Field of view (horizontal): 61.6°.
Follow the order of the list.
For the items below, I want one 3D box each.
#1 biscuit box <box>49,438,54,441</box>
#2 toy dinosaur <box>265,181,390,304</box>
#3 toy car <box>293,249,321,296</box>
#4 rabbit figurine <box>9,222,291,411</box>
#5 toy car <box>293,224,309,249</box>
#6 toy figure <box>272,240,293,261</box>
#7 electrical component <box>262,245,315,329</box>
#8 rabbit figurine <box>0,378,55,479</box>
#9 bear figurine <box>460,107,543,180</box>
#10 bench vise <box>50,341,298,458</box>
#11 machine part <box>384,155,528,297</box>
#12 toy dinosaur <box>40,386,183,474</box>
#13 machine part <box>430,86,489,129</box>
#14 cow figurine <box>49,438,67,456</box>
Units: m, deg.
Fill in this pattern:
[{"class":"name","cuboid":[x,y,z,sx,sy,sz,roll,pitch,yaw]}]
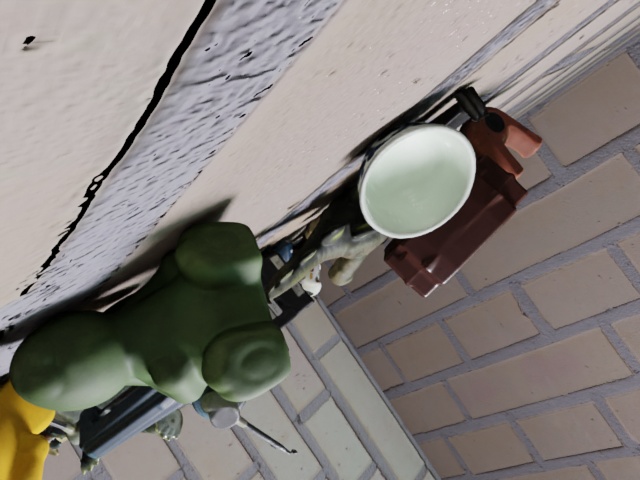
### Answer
[{"class":"biscuit box","cuboid":[-0.398,0.262,0.836,0.059,0.063,0.202,-35,177,31]},{"class":"toy dinosaur","cuboid":[0.056,-0.029,0.737,0.471,0.105,0.198,-43,175,-35]},{"class":"toy car","cuboid":[-0.033,0.069,0.932,0.056,0.073,0.201,2,164,-9]},{"class":"rabbit figurine","cuboid":[-0.129,0.065,0.393,0.170,0.121,0.159,-13,176,-22]},{"class":"toy car","cuboid":[-0.002,-0.003,0.949,0.089,0.053,0.202,-11,167,-20]},{"class":"toy figure","cuboid":[-0.094,0.056,0.876,0.154,0.057,0.064,-37,-157,28]},{"class":"electrical component","cuboid":[-0.090,0.082,0.765,0.134,0.115,0.058,-30,170,-49]},{"class":"rabbit figurine","cuboid":[-0.247,0.221,0.433,0.122,0.173,0.162,-33,-158,-15]},{"class":"bear figurine","cuboid":[0.247,-0.129,0.902,0.120,0.132,0.196,-48,178,-33]},{"class":"bench vise","cuboid":[-0.151,0.142,0.535,0.240,0.128,0.224,-36,-141,-1]},{"class":"machine part","cuboid":[0.183,-0.022,0.767,0.201,0.087,0.201,-48,177,7]},{"class":"toy dinosaur","cuboid":[-0.232,0.203,0.799,0.192,0.131,0.405,-21,-179,30]},{"class":"machine part","cuboid":[0.117,-0.113,0.594,0.139,0.039,0.084,-34,171,32]},{"class":"cow figurine","cuboid":[-0.458,0.319,0.912,0.127,0.085,0.195,-28,176,16]}]
